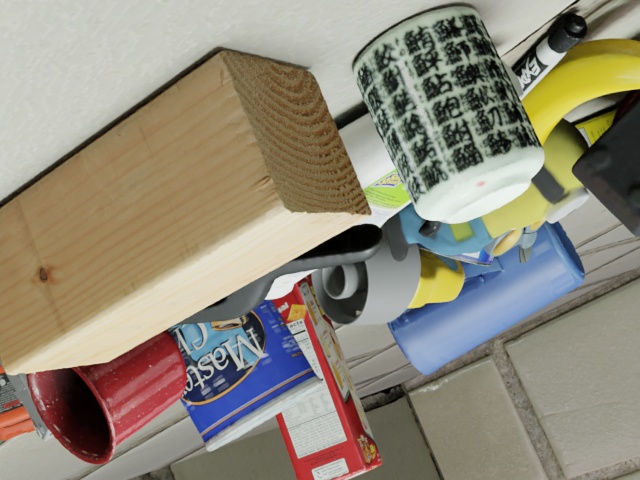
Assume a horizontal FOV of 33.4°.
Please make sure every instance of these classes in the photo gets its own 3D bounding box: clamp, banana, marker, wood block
[{"bbox_3d":[-0.059,0.001,0.686,0.172,0.120,0.039,-30,-154,29],"label":"clamp"},{"bbox_3d":[0.176,-0.096,0.748,0.037,0.069,0.198,-31,-176,-31],"label":"banana"},{"bbox_3d":[0.144,-0.116,0.715,0.020,0.020,0.121,-18,167,-21],"label":"marker"},{"bbox_3d":[-0.089,-0.009,0.588,0.206,0.091,0.090,-29,166,28],"label":"wood block"}]

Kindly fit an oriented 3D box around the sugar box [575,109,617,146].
[{"bbox_3d":[0.221,-0.070,0.993,0.176,0.048,0.093,-24,168,1],"label":"sugar box"}]

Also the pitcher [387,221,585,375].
[{"bbox_3d":[0.200,0.060,1.342,0.243,0.145,0.149,-31,-160,19],"label":"pitcher"}]

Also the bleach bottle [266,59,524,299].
[{"bbox_3d":[0.029,-0.042,0.724,0.251,0.068,0.102,-32,160,29],"label":"bleach bottle"}]

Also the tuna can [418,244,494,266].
[{"bbox_3d":[0.131,-0.002,1.037,0.086,0.034,0.086,15,-174,-2],"label":"tuna can"}]

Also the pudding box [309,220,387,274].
[{"bbox_3d":[-0.006,0.001,0.883,0.113,0.039,0.090,-25,171,-14],"label":"pudding box"}]

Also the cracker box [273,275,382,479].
[{"bbox_3d":[-0.013,0.133,1.044,0.072,0.214,0.164,-22,168,5],"label":"cracker box"}]

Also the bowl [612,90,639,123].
[{"bbox_3d":[0.309,-0.096,0.906,0.162,0.055,0.162,-6,125,-8],"label":"bowl"}]

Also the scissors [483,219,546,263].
[{"bbox_3d":[0.183,0.005,1.018,0.096,0.016,0.202,-33,161,-16],"label":"scissors"}]

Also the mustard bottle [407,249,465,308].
[{"bbox_3d":[0.096,0.030,1.094,0.191,0.096,0.058,-1,115,-62],"label":"mustard bottle"}]

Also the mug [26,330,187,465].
[{"bbox_3d":[-0.160,0.097,0.779,0.081,0.117,0.093,-33,138,-42],"label":"mug"}]

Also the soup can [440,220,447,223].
[{"bbox_3d":[0.103,-0.055,0.791,0.068,0.068,0.102,-22,168,-4],"label":"soup can"}]

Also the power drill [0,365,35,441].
[{"bbox_3d":[-0.252,0.145,1.039,0.184,0.057,0.187,-21,168,-5],"label":"power drill"}]

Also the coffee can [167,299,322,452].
[{"bbox_3d":[-0.077,0.078,0.833,0.102,0.140,0.103,-30,171,-5],"label":"coffee can"}]
